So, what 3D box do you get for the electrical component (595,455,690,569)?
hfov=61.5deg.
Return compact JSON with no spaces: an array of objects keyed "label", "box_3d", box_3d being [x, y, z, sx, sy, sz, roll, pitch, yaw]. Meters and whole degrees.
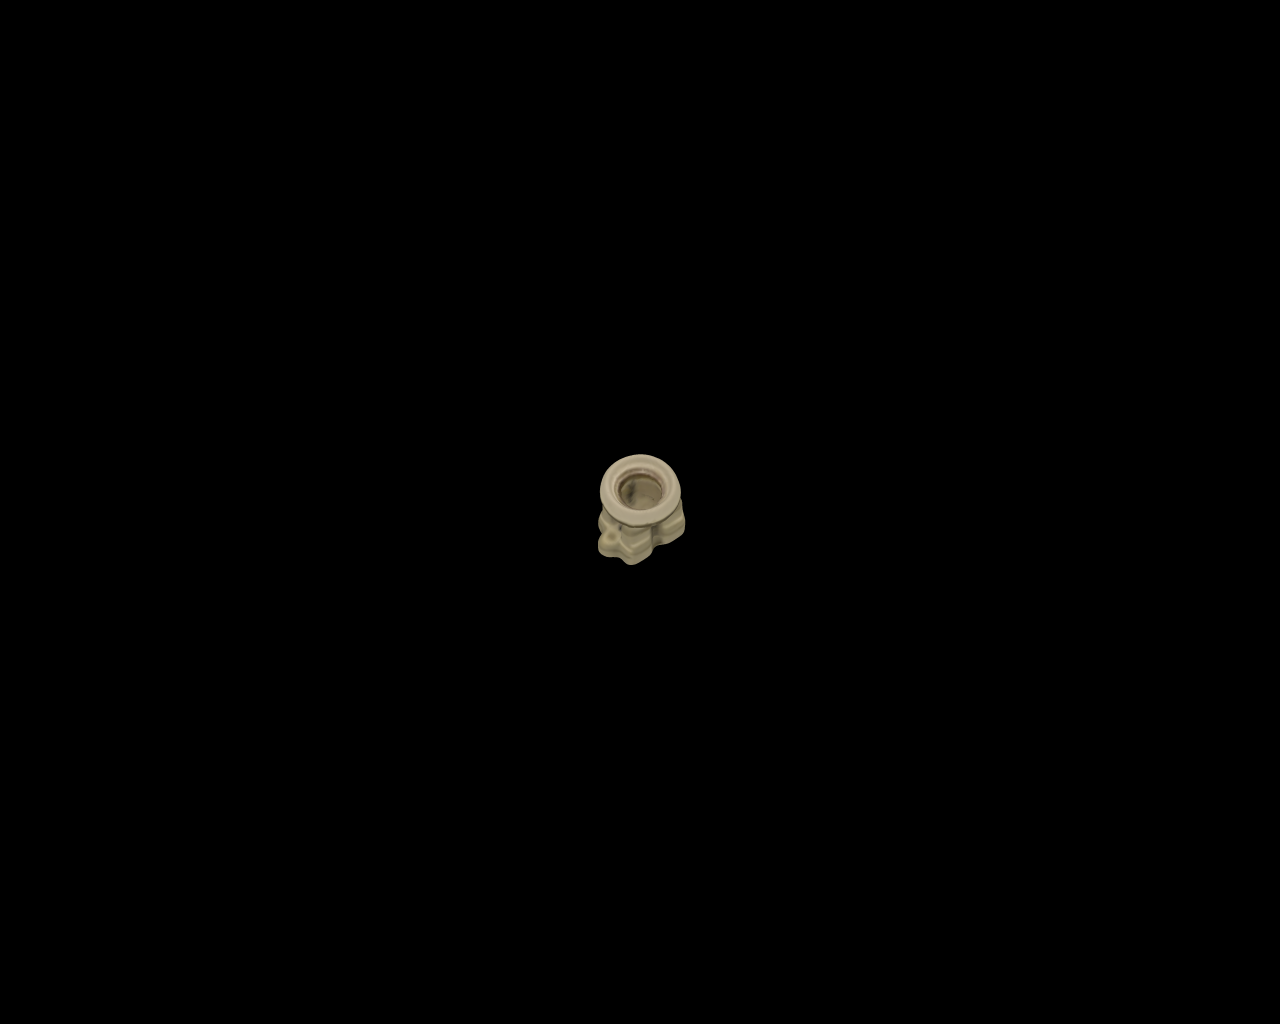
[{"label":"electrical component","box_3d":[0.001,-0.003,0.650,0.066,0.048,0.055,-32,-26,-18]}]
